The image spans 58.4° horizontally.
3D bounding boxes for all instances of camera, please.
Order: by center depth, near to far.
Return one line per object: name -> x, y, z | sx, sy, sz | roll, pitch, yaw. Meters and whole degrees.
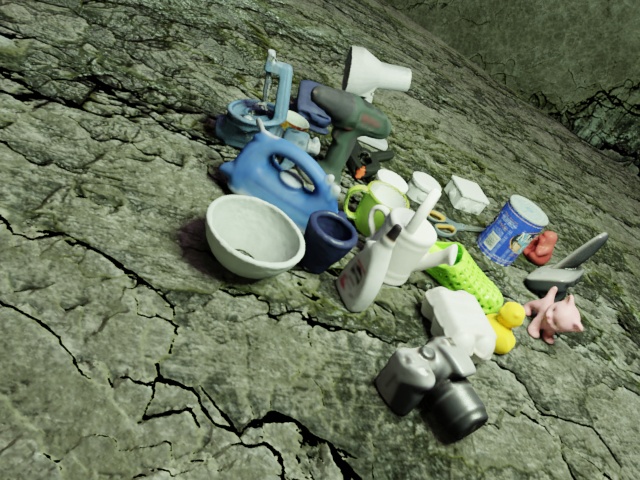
camera -> 0.181, 0.220, 0.849 | 0.144, 0.100, 0.136 | 0, 44, -39

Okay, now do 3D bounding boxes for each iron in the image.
iron -> -0.047, -0.105, 1.051 | 0.258, 0.141, 0.119 | 33, 33, 2

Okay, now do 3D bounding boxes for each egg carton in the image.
egg carton -> 0.246, 0.151, 1.021 | 0.107, 0.069, 0.150 | 11, 38, -29

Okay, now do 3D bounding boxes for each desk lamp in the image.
desk lamp -> 0.128, -0.373, 1.482 | 0.204, 0.213, 0.118 | 20, 34, -17

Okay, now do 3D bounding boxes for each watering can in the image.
watering can -> 0.172, -0.011, 1.060 | 0.173, 0.194, 0.101 | 26, 33, -9

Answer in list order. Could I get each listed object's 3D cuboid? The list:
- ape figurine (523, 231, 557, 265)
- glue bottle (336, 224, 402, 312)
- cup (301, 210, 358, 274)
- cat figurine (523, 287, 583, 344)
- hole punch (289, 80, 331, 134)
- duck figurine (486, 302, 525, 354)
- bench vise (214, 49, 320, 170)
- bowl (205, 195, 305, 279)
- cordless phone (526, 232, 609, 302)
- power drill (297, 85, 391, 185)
ape figurine -> 0.557, 0.014, 1.437 | 0.076, 0.092, 0.078 | 38, 33, 9
glue bottle -> 0.086, 0.038, 0.943 | 0.037, 0.173, 0.078 | 5, 41, -35
cup -> 0.009, 0.004, 0.997 | 0.091, 0.095, 0.118 | 31, 33, -1
cat figurine -> 0.483, 0.150, 1.174 | 0.067, 0.117, 0.128 | 24, 34, -12
hole punch -> -0.012, -0.331, 1.425 | 0.109, 0.091, 0.101 | 16, 36, -23
duck figurine -> 0.351, 0.158, 1.083 | 0.077, 0.086, 0.105 | 33, 33, 1
bench vise -> -0.085, -0.257, 1.148 | 0.208, 0.219, 0.121 | 18, 35, -20
bowl -> -0.112, 0.007, 0.911 | 0.168, 0.074, 0.167 | 22, 34, -15
cordless phone -> 0.572, 0.053, 1.313 | 0.094, 0.185, 0.148 | 44, 35, 19
power drill -> 0.037, -0.216, 1.204 | 0.230, 0.208, 0.075 | -1, 45, -40
